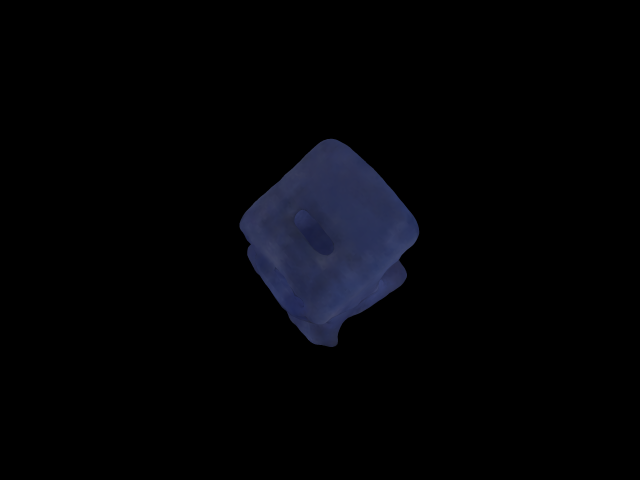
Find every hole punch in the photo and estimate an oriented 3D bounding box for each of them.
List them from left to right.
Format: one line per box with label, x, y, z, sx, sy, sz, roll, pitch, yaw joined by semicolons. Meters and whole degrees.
hole punch;0.004;0.001;0.400;0.101;0.091;0.108;-32;64;-18
